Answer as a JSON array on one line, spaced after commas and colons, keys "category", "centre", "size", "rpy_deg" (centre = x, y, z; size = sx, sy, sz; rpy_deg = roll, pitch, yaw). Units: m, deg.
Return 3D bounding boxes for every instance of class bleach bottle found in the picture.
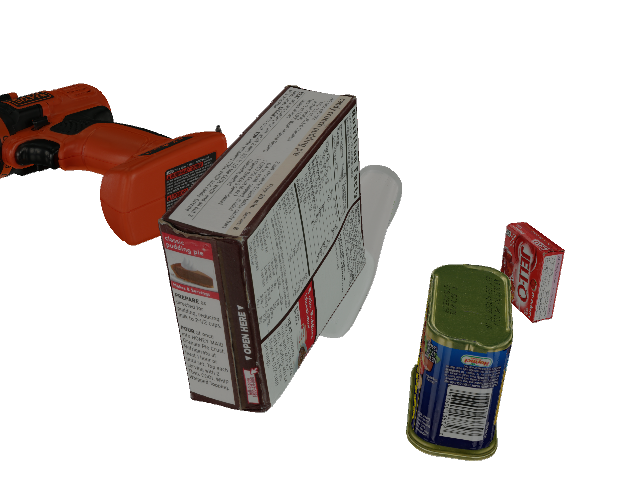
[{"category": "bleach bottle", "centre": [0.034, -0.007, 1.038], "size": [0.068, 0.103, 0.250], "rpy_deg": [25, 26, 2]}]

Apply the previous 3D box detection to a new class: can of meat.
[{"category": "can of meat", "centre": [0.089, 0.073, 0.674], "size": [0.057, 0.084, 0.102], "rpy_deg": [8, 28, 4]}]

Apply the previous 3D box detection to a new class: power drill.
[{"category": "power drill", "centre": [-0.170, -0.054, 0.715], "size": [0.188, 0.057, 0.184], "rpy_deg": [20, 32, 31]}]

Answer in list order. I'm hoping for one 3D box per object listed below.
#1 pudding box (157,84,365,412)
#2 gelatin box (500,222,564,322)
[{"category": "pudding box", "centre": [-0.018, 0.001, 0.440], "size": [0.039, 0.090, 0.113], "rpy_deg": [9, 38, 21]}, {"category": "gelatin box", "centre": [0.231, 0.034, 1.180], "size": [0.030, 0.089, 0.073], "rpy_deg": [-9, 30, -22]}]
